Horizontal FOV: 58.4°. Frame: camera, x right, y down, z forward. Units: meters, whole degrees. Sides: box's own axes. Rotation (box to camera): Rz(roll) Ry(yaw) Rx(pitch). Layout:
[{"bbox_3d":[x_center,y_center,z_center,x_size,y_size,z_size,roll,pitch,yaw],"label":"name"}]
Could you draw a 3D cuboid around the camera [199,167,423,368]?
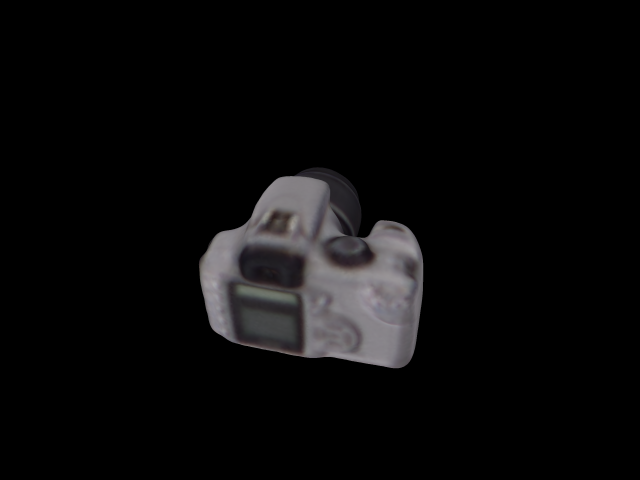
[{"bbox_3d":[0.004,0.001,0.400,0.143,0.101,0.137,8,39,10],"label":"camera"}]
